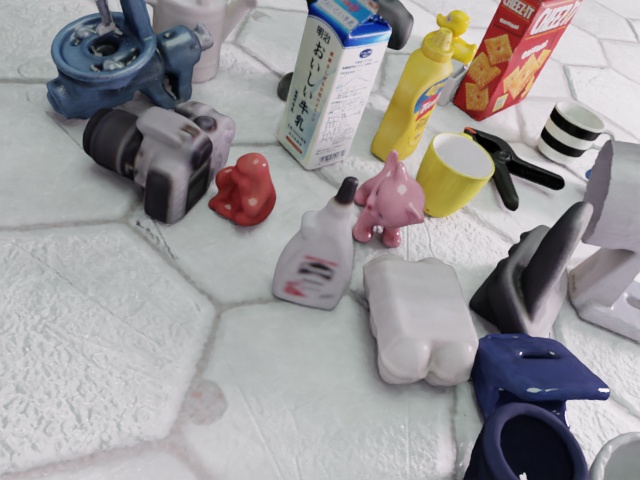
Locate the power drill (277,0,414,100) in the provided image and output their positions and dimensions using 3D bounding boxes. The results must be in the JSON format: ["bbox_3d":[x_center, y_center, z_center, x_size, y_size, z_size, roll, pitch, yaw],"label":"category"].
[{"bbox_3d":[0.006,-0.293,0.816,0.229,0.208,0.075,17,45,-4],"label":"power drill"}]

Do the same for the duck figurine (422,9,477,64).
[{"bbox_3d":[0.255,-0.389,1.083,0.104,0.086,0.078,29,45,8],"label":"duck figurine"}]

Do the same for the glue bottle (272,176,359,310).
[{"bbox_3d":[0.005,0.002,0.564,0.078,0.173,0.037,11,46,-9],"label":"glue bottle"}]

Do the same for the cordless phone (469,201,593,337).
[{"bbox_3d":[0.258,0.019,0.632,0.094,0.185,0.148,35,46,13],"label":"cordless phone"}]

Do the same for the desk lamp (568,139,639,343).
[{"bbox_3d":[0.380,0.003,0.672,0.203,0.213,0.118,23,45,2],"label":"desk lamp"}]

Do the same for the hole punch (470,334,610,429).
[{"bbox_3d":[0.211,0.135,0.574,0.109,0.091,0.101,4,47,-17],"label":"hole punch"}]

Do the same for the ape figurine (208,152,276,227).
[{"bbox_3d":[-0.082,-0.062,0.649,0.076,0.092,0.077,-1,49,-21],"label":"ape figurine"}]

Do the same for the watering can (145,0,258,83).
[{"bbox_3d":[-0.173,-0.330,0.795,0.100,0.194,0.173,38,47,17],"label":"watering can"}]

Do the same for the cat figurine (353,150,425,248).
[{"bbox_3d":[0.087,-0.054,0.685,0.067,0.118,0.127,11,46,-9],"label":"cat figurine"}]

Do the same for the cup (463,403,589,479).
[{"bbox_3d":[0.175,0.209,0.488,0.117,0.095,0.092,40,48,18],"label":"cup"}]

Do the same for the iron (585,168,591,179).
[{"bbox_3d":[0.545,-0.077,0.859,0.258,0.141,0.118,9,46,-12],"label":"iron"}]

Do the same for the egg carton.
[{"bbox_3d":[0.101,0.082,0.598,0.107,0.069,0.150,5,47,-16],"label":"egg carton"}]

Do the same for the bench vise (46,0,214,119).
[{"bbox_3d":[-0.230,-0.260,0.690,0.121,0.219,0.208,34,46,13],"label":"bench vise"}]

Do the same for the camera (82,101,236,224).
[{"bbox_3d":[-0.185,-0.113,0.653,0.136,0.101,0.143,25,45,4],"label":"camera"}]

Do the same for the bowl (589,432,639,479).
[{"bbox_3d":[0.294,0.260,0.498,0.167,0.075,0.167,10,46,-11],"label":"bowl"}]
